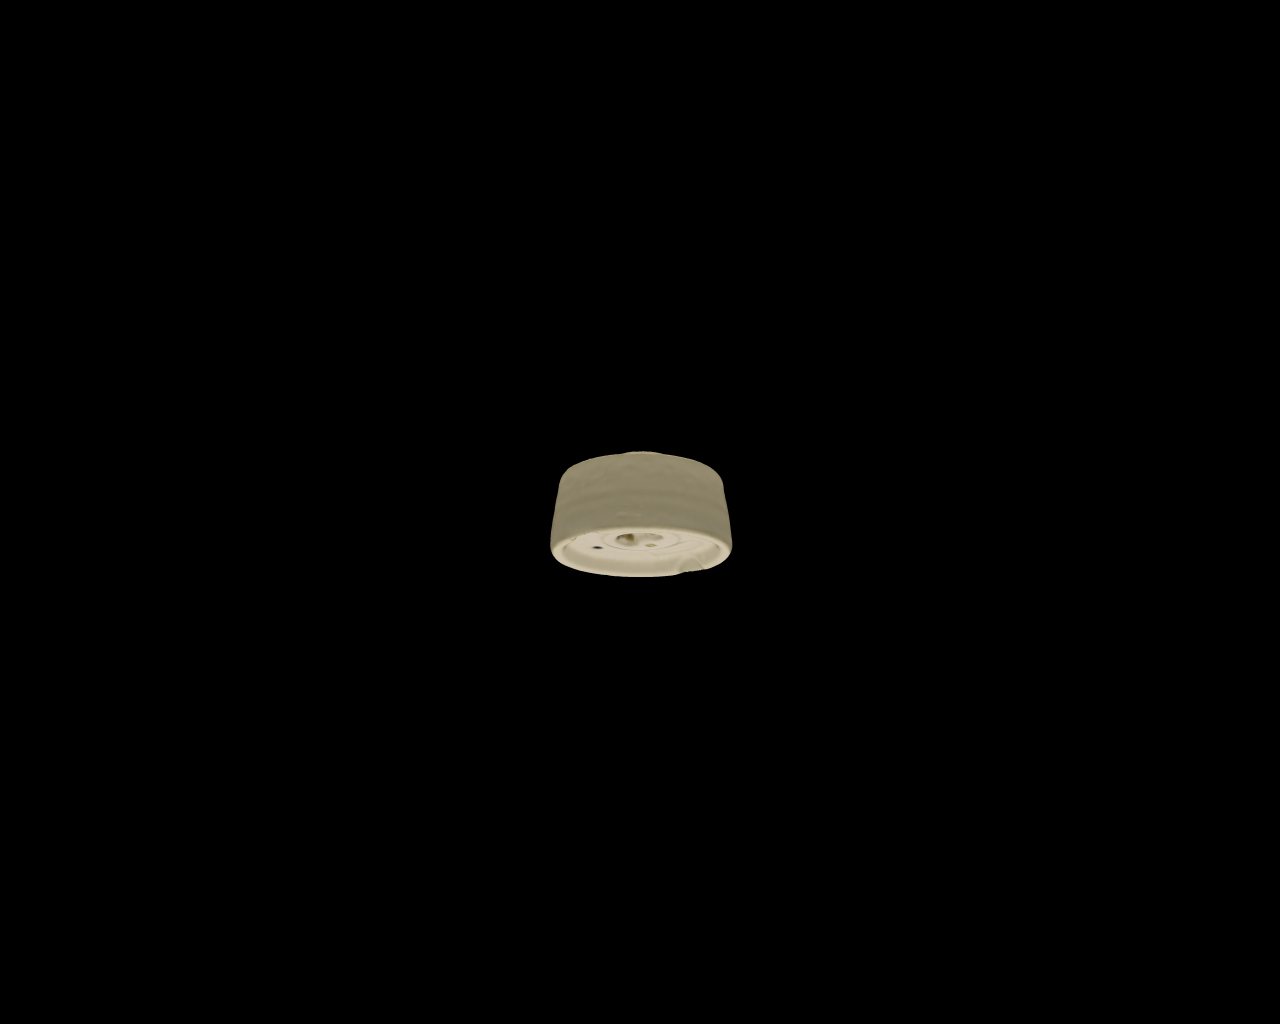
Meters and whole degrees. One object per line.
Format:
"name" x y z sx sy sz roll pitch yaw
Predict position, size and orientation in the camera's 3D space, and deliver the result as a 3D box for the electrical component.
"electrical component" 0.001 -0.003 0.650 0.108 0.060 0.108 0 -18 0
